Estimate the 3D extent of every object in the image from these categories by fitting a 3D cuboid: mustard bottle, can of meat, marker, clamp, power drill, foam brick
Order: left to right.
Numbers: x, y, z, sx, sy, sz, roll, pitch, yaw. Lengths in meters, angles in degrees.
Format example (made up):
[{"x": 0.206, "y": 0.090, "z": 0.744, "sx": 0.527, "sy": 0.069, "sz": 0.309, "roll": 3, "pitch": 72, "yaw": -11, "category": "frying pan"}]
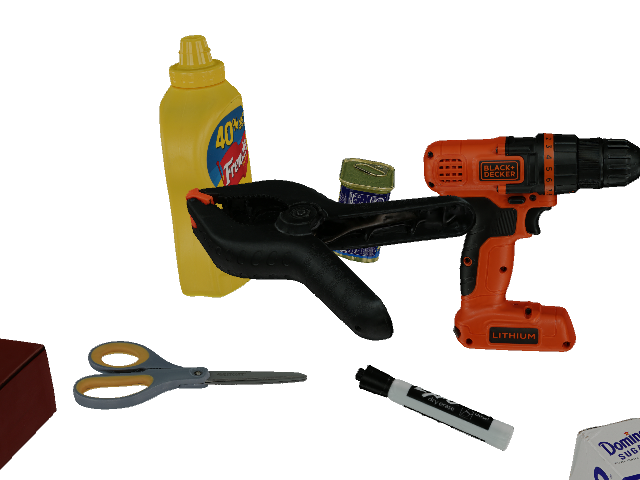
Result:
[{"x": -0.213, "y": 0.104, "z": 0.675, "sx": 0.053, "sy": 0.051, "sz": 0.078, "roll": 6, "pitch": 29, "yaw": 22, "category": "foam brick"}, {"x": -0.085, "y": -0.060, "z": 0.813, "sx": 0.058, "sy": 0.192, "sz": 0.096, "roll": 3, "pitch": 24, "yaw": 19, "category": "mustard bottle"}, {"x": -0.008, "y": 0.005, "z": 0.605, "sx": 0.172, "sy": 0.039, "sz": 0.120, "roll": 5, "pitch": 31, "yaw": 22, "category": "clamp"}, {"x": 0.043, "y": -0.033, "z": 1.128, "sx": 0.057, "sy": 0.084, "sz": 0.102, "roll": 9, "pitch": 19, "yaw": 1, "category": "can of meat"}, {"x": 0.081, "y": 0.121, "z": 0.779, "sx": 0.121, "sy": 0.020, "sz": 0.020, "roll": 22, "pitch": 7, "yaw": 17, "category": "marker"}, {"x": 0.184, "y": 0.000, "z": 0.924, "sx": 0.184, "sy": 0.188, "sz": 0.057, "roll": 1, "pitch": 13, "yaw": 14, "category": "power drill"}]

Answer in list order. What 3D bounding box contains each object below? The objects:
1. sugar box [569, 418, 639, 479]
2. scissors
[{"x": 0.178, "y": 0.172, "z": 0.501, "sx": 0.048, "sy": 0.093, "sz": 0.176, "roll": -9, "pitch": 28, "yaw": -21, "category": "sugar box"}, {"x": -0.122, "y": 0.113, "z": 0.959, "sx": 0.201, "sy": 0.016, "sz": 0.096, "roll": -7, "pitch": 31, "yaw": -18, "category": "scissors"}]
